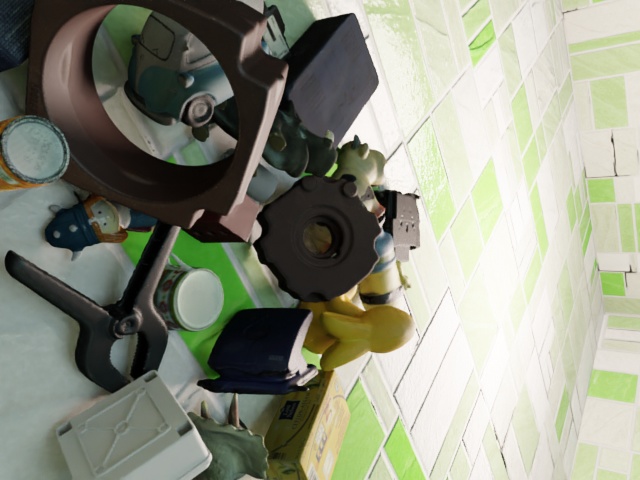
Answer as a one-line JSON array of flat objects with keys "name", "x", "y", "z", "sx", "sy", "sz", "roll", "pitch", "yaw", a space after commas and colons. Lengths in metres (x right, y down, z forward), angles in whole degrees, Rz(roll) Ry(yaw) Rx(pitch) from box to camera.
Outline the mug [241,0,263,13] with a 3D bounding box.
[{"name": "mug", "x": -0.124, "y": -0.279, "z": 0.616, "sx": 0.107, "sy": 0.109, "sz": 0.081, "roll": -21, "pitch": 82, "yaw": -43}]

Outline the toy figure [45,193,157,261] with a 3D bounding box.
[{"name": "toy figure", "x": -0.203, "y": -0.032, "z": 0.551, "sx": 0.064, "sy": 0.058, "sz": 0.154, "roll": 48, "pitch": 43, "yaw": 9}]

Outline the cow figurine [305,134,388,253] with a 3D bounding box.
[{"name": "cow figurine", "x": 0.040, "y": -0.077, "z": 0.845, "sx": 0.195, "sy": 0.086, "sz": 0.127, "roll": -48, "pitch": 115, "yaw": -30}]

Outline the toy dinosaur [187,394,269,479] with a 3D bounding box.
[{"name": "toy dinosaur", "x": -0.187, "y": 0.303, "z": 0.530, "sx": 0.405, "sy": 0.131, "sz": 0.192, "roll": -22, "pitch": 93, "yaw": -45}]

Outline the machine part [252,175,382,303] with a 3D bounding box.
[{"name": "machine part", "x": -0.002, "y": -0.002, "z": 0.741, "sx": 0.179, "sy": 0.056, "sz": 0.179, "roll": 1, "pitch": 87, "yaw": -15}]

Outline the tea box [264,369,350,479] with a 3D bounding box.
[{"name": "tea box", "x": -0.018, "y": 0.271, "z": 0.750, "sx": 0.170, "sy": 0.068, "sz": 0.098, "roll": -59, "pitch": 137, "yaw": -58}]

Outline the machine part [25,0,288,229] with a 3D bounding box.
[{"name": "machine part", "x": -0.143, "y": -0.126, "z": 0.480, "sx": 0.087, "sy": 0.201, "sz": 0.201, "roll": -73, "pitch": -173, "yaw": -55}]

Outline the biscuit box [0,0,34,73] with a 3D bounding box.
[{"name": "biscuit box", "x": -0.251, "y": -0.236, "z": 0.481, "sx": 0.062, "sy": 0.059, "sz": 0.202, "roll": 51, "pitch": 51, "yaw": -41}]

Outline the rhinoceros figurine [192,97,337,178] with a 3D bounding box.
[{"name": "rhinoceros figurine", "x": -0.067, "y": -0.135, "z": 0.672, "sx": 0.190, "sy": 0.073, "sz": 0.112, "roll": 29, "pitch": 36, "yaw": -14}]

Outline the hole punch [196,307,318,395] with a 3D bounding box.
[{"name": "hole punch", "x": -0.069, "y": 0.137, "z": 0.666, "sx": 0.116, "sy": 0.142, "sz": 0.092, "roll": -14, "pitch": 104, "yaw": -71}]

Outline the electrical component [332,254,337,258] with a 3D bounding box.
[{"name": "electrical component", "x": 0.035, "y": 0.029, "z": 0.858, "sx": 0.021, "sy": 0.094, "sz": 0.063, "roll": 54, "pitch": 11, "yaw": 2}]

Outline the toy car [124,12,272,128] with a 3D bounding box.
[{"name": "toy car", "x": -0.128, "y": -0.197, "z": 0.562, "sx": 0.162, "sy": 0.109, "sz": 0.102, "roll": -34, "pitch": 151, "yaw": -22}]

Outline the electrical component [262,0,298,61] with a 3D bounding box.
[{"name": "electrical component", "x": -0.085, "y": -0.276, "z": 0.711, "sx": 0.119, "sy": 0.048, "sz": 0.075, "roll": 57, "pitch": 48, "yaw": -35}]

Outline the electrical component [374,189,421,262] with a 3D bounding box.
[{"name": "electrical component", "x": 0.139, "y": -0.024, "z": 1.002, "sx": 0.115, "sy": 0.058, "sz": 0.134, "roll": 0, "pitch": 90, "yaw": -51}]

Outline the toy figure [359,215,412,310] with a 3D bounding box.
[{"name": "toy figure", "x": 0.094, "y": 0.048, "z": 0.925, "sx": 0.089, "sy": 0.082, "sz": 0.179, "roll": -35, "pitch": 122, "yaw": -35}]

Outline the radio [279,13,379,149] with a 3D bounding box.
[{"name": "radio", "x": 0.002, "y": -0.228, "z": 0.810, "sx": 0.229, "sy": 0.073, "sz": 0.131, "roll": -58, "pitch": 134, "yaw": -33}]

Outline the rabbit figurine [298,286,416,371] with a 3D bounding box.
[{"name": "rabbit figurine", "x": 0.050, "y": 0.121, "z": 0.789, "sx": 0.162, "sy": 0.173, "sz": 0.121, "roll": -11, "pitch": 103, "yaw": -57}]
